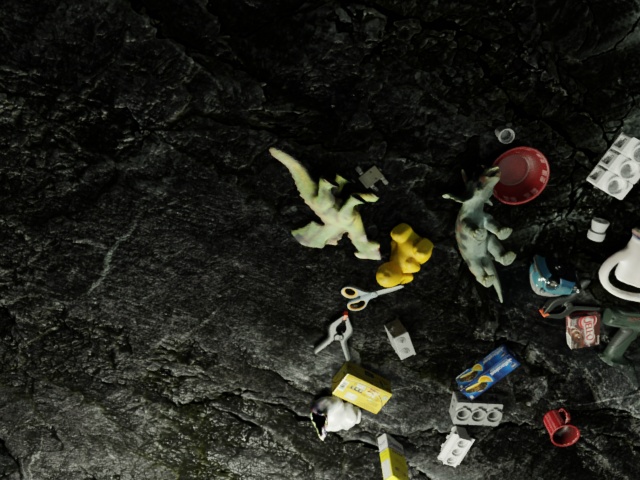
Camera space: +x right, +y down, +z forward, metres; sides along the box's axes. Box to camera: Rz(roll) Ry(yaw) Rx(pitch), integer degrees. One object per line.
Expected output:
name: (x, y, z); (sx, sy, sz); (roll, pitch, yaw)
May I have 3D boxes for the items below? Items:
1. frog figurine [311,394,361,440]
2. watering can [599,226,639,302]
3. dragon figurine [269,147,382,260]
frog figurine: (0.055, 0.561, 1.678); (0.160, 0.123, 0.135); (-14, 110, -34)
watering can: (0.970, 0.079, 1.457); (0.347, 0.106, 0.220); (9, 113, -4)
dragon figurine: (0.004, -0.070, 1.393); (0.409, 0.125, 0.238); (28, 119, -7)
